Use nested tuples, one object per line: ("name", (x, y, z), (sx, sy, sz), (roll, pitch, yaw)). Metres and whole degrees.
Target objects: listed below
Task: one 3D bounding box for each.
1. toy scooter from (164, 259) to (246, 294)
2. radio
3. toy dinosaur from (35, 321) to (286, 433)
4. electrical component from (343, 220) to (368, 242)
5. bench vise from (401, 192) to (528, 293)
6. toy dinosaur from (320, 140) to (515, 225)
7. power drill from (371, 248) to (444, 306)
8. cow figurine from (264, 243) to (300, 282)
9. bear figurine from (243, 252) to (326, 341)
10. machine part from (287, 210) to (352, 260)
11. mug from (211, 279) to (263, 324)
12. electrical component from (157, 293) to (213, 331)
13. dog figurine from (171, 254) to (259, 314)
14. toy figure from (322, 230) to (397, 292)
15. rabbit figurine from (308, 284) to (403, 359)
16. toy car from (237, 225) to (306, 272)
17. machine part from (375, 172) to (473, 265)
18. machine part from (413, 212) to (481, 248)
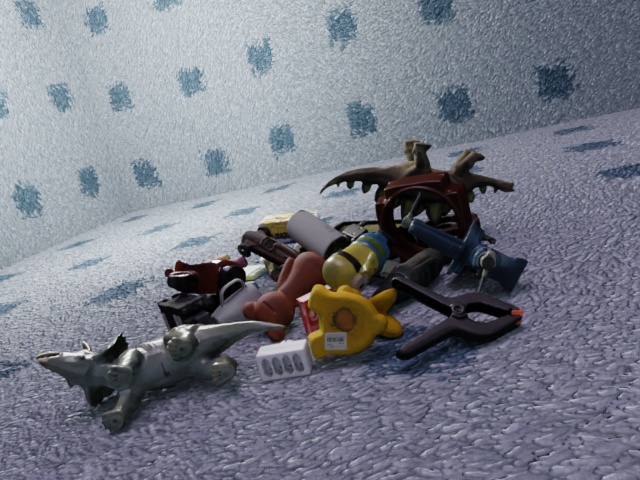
("toy scooter", (-0.260, 0.077, 1.160), (0.184, 0.075, 0.135), (-2, 6, -44))
("radio", (0.122, 0.000, 1.423), (0.230, 0.073, 0.131), (-2, 19, 39))
("toy dinosaur", (-0.260, 0.201, 0.926), (0.405, 0.131, 0.192), (-15, 16, -10))
("electrical component", (0.091, -0.016, 1.345), (0.094, 0.021, 0.063), (-38, 32, -19))
("bench vise", (0.266, 0.016, 1.037), (0.241, 0.128, 0.223), (28, 19, 12))
("toy dinosaur", (0.241, -0.145, 1.335), (0.472, 0.198, 0.105), (9, 11, 5))
("power drill", (0.131, 0.074, 1.126), (0.232, 0.086, 0.207), (-25, 13, -34))
("cow figurine", (-0.044, 0.059, 1.321), (0.195, 0.085, 0.127), (2, 44, 14))
("bear figurine", (-0.053, 0.122, 1.104), (0.120, 0.131, 0.196), (31, 71, 24))
("machine part", (-0.002, -0.004, 1.192), (0.079, 0.079, 0.243), (-21, 32, -24))
("mug", (-0.174, 0.143, 1.119), (0.107, 0.109, 0.081), (-36, 29, -27))
("electrical component", (-0.255, 0.169, 1.061), (0.058, 0.114, 0.134), (-30, 21, -35))
("dog figurine", (-0.268, 0.122, 1.277), (0.192, 0.108, 0.219), (0, 22, 41))
("toy figure", (0.076, 0.040, 1.043), (0.089, 0.082, 0.180), (24, 43, 22))
("rabbit figurine", (0.058, 0.127, 0.935), (0.162, 0.122, 0.173), (-11, -5, 2))
("toy car", (-0.106, 0.025, 1.270), (0.202, 0.053, 0.089), (24, 49, 32))
("machine part", (0.236, -0.044, 1.221), (0.202, 0.200, 0.087), (-7, 18, 27))
("machine part", (0.318, -0.019, 1.345), (0.179, 0.056, 0.179), (-14, 13, 3))
